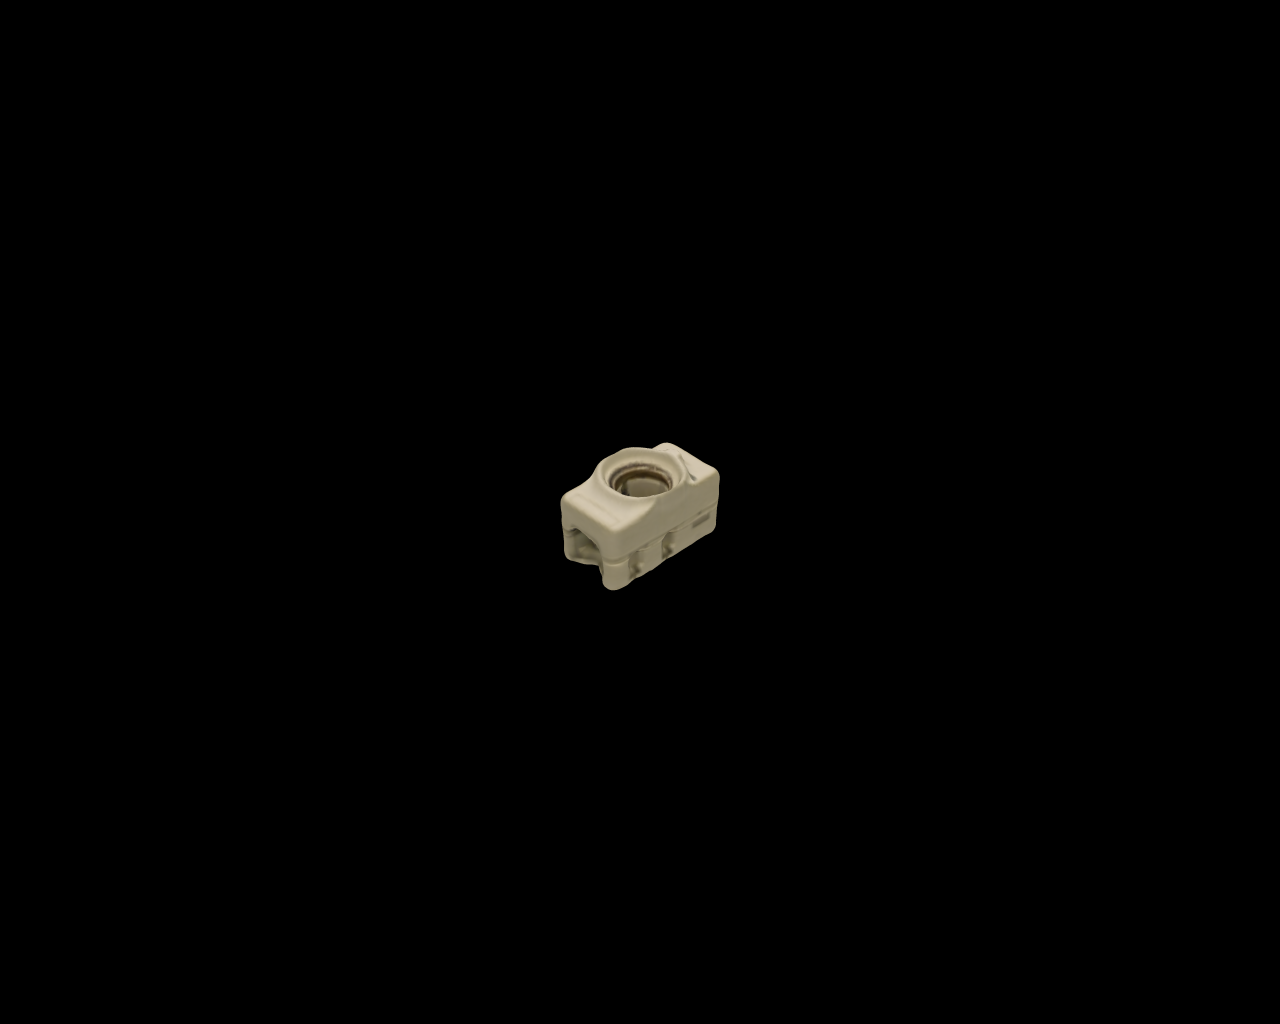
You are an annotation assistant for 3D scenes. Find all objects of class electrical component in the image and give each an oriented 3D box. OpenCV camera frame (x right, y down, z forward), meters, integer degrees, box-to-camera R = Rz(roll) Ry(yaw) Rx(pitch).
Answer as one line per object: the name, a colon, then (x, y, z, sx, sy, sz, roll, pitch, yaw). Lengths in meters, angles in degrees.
electrical component: (0.001, -0.003, 0.650, 0.090, 0.055, 0.050, -30, 46, -33)
